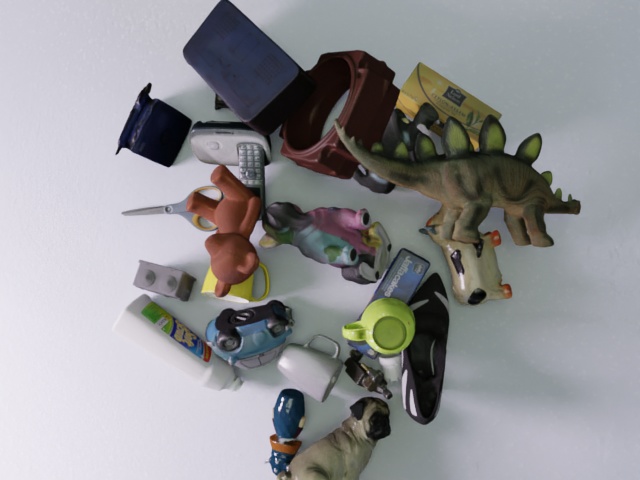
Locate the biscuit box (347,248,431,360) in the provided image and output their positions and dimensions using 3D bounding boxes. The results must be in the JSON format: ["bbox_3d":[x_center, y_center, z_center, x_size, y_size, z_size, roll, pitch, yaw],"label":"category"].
[{"bbox_3d":[0.123,0.112,0.972,0.063,0.059,0.202,30,91,5],"label":"biscuit box"}]

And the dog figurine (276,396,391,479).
[{"bbox_3d":[0.027,0.359,0.943,0.172,0.121,0.190,16,86,-30],"label":"dog figurine"}]

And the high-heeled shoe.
[{"bbox_3d":[0.184,0.182,0.923,0.086,0.145,0.248,6,91,4],"label":"high-heeled shoe"}]

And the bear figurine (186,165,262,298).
[{"bbox_3d":[-0.163,-0.012,0.911,0.132,0.196,0.120,36,125,-24],"label":"bear figurine"}]

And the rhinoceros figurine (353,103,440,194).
[{"bbox_3d":[0.130,-0.156,0.926,0.112,0.073,0.190,37,130,5],"label":"rhinoceros figurine"}]

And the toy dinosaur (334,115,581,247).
[{"bbox_3d":[0.238,-0.091,0.849,0.471,0.105,0.198,5,88,-22],"label":"toy dinosaur"}]

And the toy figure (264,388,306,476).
[{"bbox_3d":[-0.060,0.353,0.985,0.058,0.064,0.154,5,95,-36],"label":"toy figure"}]

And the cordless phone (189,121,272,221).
[{"bbox_3d":[-0.162,-0.128,0.997,0.147,0.089,0.184,2,108,5],"label":"cordless phone"}]

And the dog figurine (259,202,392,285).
[{"bbox_3d":[-0.002,-0.003,0.966,0.219,0.191,0.108,10,70,34],"label":"dog figurine"}]

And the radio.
[{"bbox_3d":[-0.127,-0.294,0.923,0.131,0.073,0.230,-46,65,9],"label":"radio"}]

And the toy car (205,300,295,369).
[{"bbox_3d":[-0.122,0.179,0.979,0.162,0.109,0.102,-13,112,-7],"label":"toy car"}]

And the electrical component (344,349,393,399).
[{"bbox_3d":[0.084,0.236,0.959,0.078,0.102,0.045,27,93,-22],"label":"electrical component"}]

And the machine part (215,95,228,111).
[{"bbox_3d":[-0.162,-0.314,1.014,0.084,0.039,0.138,2,91,13],"label":"machine part"}]

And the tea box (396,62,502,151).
[{"bbox_3d":[0.223,-0.228,0.950,0.170,0.098,0.068,35,91,6],"label":"tea box"}]

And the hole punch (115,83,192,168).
[{"bbox_3d":[-0.304,-0.200,0.989,0.092,0.116,0.142,29,92,-4],"label":"hole punch"}]

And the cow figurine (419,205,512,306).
[{"bbox_3d":[0.254,0.021,0.954,0.127,0.085,0.194,-13,89,-2],"label":"cow figurine"}]

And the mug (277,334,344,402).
[{"bbox_3d":[-0.017,0.222,0.973,0.107,0.081,0.109,24,97,14],"label":"mug"}]

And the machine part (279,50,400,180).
[{"bbox_3d":[0.024,-0.214,0.913,0.087,0.201,0.201,24,91,-35],"label":"machine part"}]
